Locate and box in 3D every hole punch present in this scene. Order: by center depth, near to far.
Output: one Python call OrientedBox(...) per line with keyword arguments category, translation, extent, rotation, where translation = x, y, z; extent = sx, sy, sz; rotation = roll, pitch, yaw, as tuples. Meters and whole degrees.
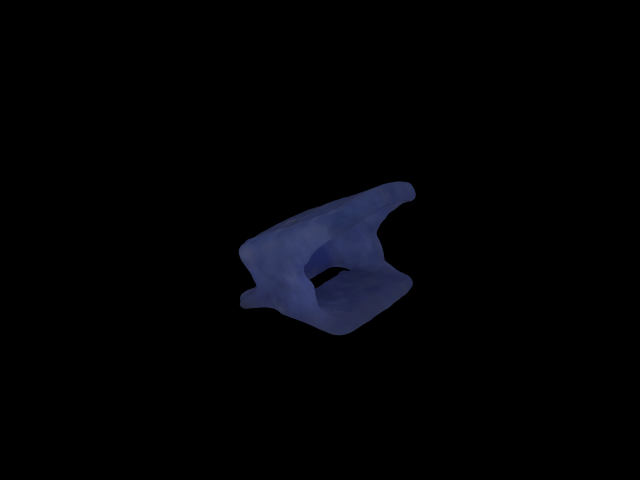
OrientedBox(category="hole punch", translation=(0.004, 0.001, 0.400), extent=(0.100, 0.091, 0.109), rotation=(16, 27, 34))
